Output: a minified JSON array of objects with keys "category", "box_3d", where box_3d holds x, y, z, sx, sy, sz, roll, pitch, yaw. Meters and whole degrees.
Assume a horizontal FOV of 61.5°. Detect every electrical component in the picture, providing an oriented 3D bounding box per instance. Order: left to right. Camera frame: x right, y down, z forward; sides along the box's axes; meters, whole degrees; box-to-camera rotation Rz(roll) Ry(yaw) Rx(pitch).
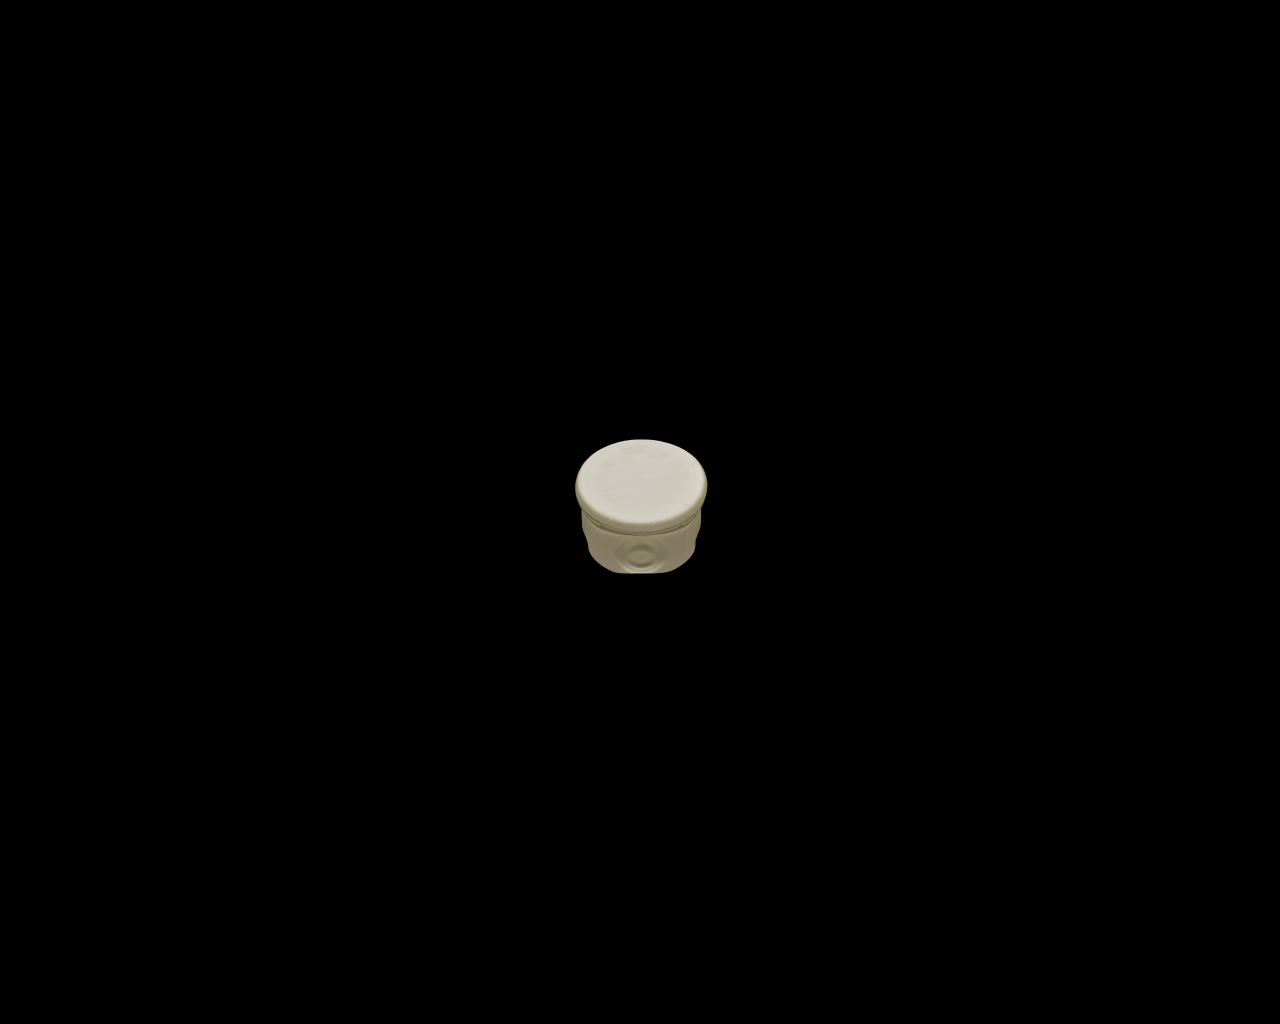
[{"category":"electrical component","box_3d":[0.001,-0.003,0.650,0.080,0.050,0.080,0,44,0]}]
